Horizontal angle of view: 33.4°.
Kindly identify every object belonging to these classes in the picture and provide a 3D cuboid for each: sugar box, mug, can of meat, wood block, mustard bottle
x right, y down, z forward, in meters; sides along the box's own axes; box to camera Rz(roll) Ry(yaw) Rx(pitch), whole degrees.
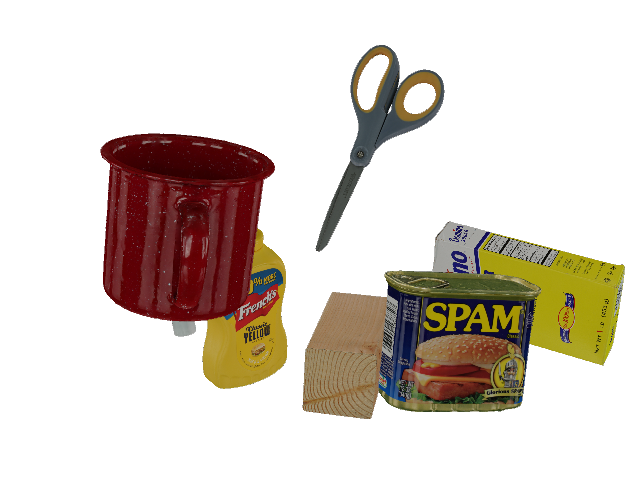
[{"bbox_3d":[0.193,0.049,1.015,0.176,0.093,0.048,13,34,21],"label":"sugar box"},{"bbox_3d":[-0.073,-0.003,0.572,0.093,0.081,0.117,3,19,-16],"label":"mug"},{"bbox_3d":[0.091,0.067,0.716,0.102,0.084,0.057,3,9,-16],"label":"can of meat"},{"bbox_3d":[0.040,0.148,1.417,0.091,0.090,0.206,6,18,8],"label":"wood block"},{"bbox_3d":[-0.081,0.060,1.141,0.096,0.192,0.058,-17,31,-31],"label":"mustard bottle"}]

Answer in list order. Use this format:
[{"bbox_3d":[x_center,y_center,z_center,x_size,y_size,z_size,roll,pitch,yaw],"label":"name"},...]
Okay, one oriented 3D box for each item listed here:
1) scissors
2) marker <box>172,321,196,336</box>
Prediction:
[{"bbox_3d":[0.057,-0.082,0.978,0.096,0.202,0.016,7,-11,10],"label":"scissors"},{"bbox_3d":[-0.123,0.020,0.885,0.020,0.121,0.020,-8,15,2],"label":"marker"}]
